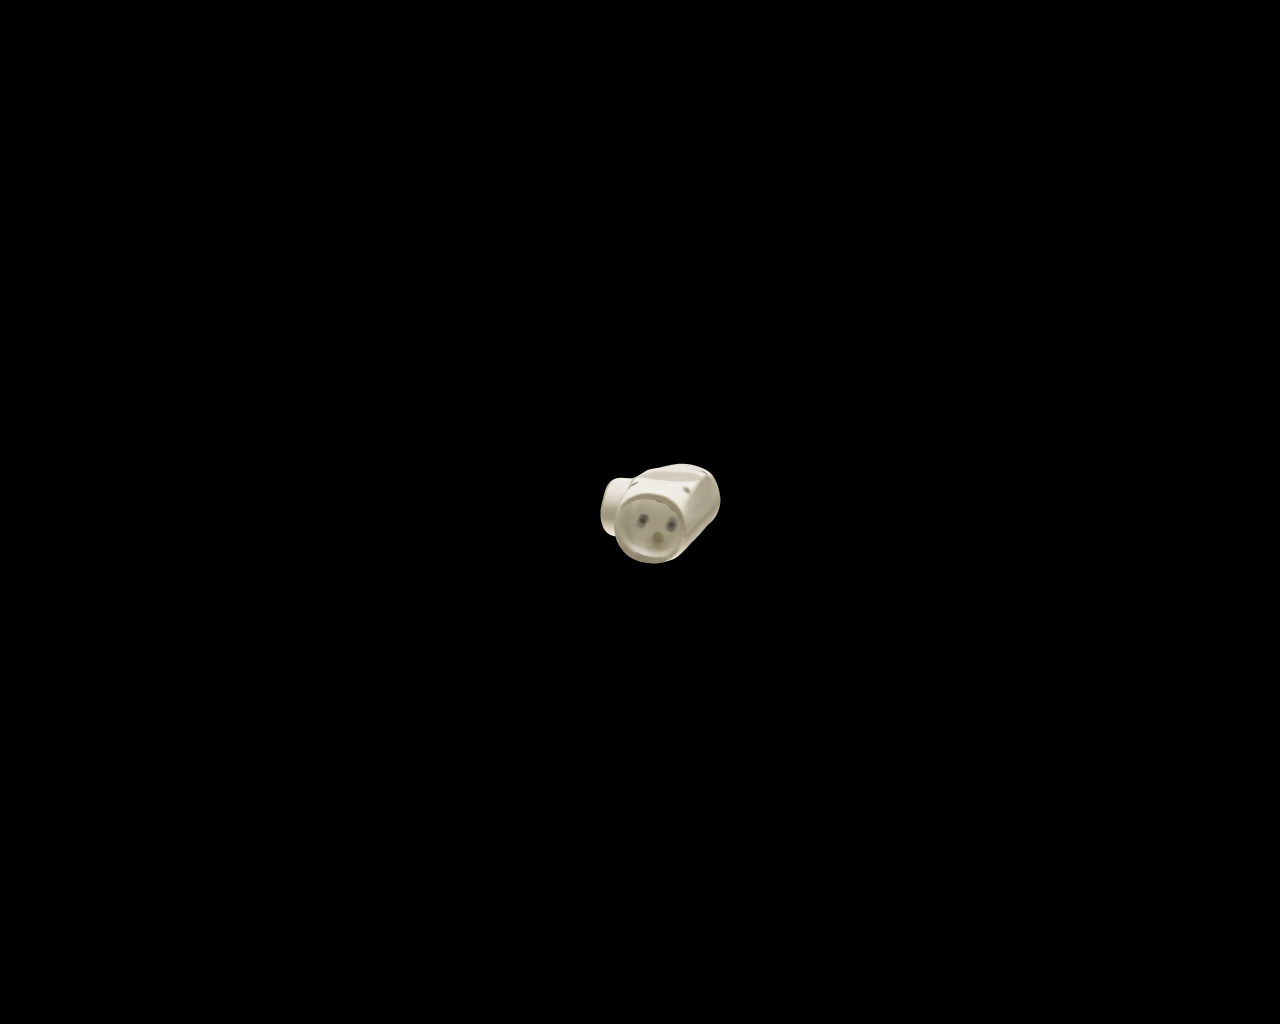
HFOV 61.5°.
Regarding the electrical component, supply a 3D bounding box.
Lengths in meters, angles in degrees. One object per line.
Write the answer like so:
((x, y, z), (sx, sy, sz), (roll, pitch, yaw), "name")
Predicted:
((0.001, -0.003, 0.650), (0.079, 0.043, 0.077), (6, 17, 19), "electrical component")
